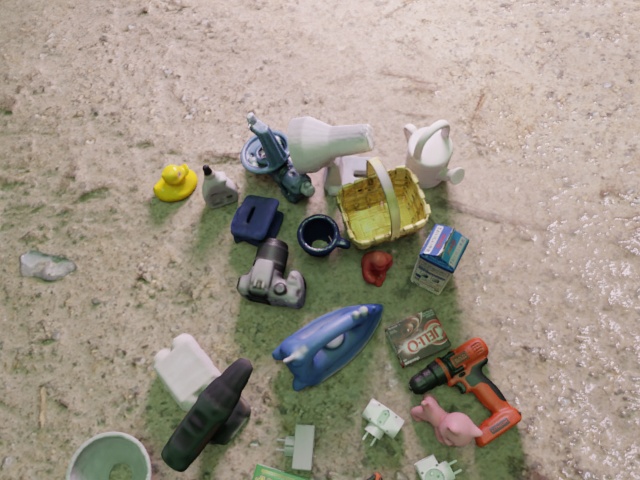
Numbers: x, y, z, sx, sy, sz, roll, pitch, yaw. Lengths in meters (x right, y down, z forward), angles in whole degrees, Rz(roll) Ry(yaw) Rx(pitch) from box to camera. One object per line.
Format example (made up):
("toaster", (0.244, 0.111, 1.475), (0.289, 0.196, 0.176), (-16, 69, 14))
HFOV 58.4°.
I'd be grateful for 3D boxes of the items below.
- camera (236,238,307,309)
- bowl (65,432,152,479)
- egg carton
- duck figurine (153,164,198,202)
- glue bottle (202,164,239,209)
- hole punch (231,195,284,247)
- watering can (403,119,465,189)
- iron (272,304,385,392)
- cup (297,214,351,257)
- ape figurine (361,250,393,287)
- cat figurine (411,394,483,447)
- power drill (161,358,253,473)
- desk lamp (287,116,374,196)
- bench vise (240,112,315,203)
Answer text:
("camera", (-0.096, 0.067, 1.229), (0.143, 0.101, 0.137), (10, 72, 6))
("bowl", (-0.401, 0.462, 1.119), (0.167, 0.075, 0.167), (-1, 71, 2))
("egg carton", (-0.273, 0.275, 1.181), (0.107, 0.069, 0.150), (-40, 74, -11))
("duck figurine", (-0.340, -0.139, 1.318), (0.104, 0.086, 0.077), (-29, 72, -7))
("glue bottle", (-0.231, -0.124, 1.262), (0.078, 0.173, 0.037), (-17, 71, -3))
("hole punch", (-0.144, -0.044, 1.275), (0.101, 0.091, 0.109), (18, 73, 9))
("watering can", (0.247, -0.193, 1.255), (0.172, 0.194, 0.101), (30, 75, 12))
("iron", (0.028, 0.191, 1.160), (0.258, 0.141, 0.118), (-34, 73, -9))
("cup", (0.011, 0.004, 1.249), (0.117, 0.095, 0.092), (17, 73, 8))
("ape figurine", (0.123, 0.051, 1.230), (0.078, 0.092, 0.076), (-28, 72, -7))
("cat figurine", (0.244, 0.352, 1.107), (0.127, 0.118, 0.067), (37, 77, 14))
("power drill", (-0.195, 0.329, 1.086), (0.075, 0.208, 0.230), (35, 76, 14))
("desk lamp", (0.038, -0.186, 1.251), (0.203, 0.213, 0.118), (1, 71, 3))
("bench vise", (-0.088, -0.188, 1.254), (0.207, 0.220, 0.121), (24, 74, 10))
